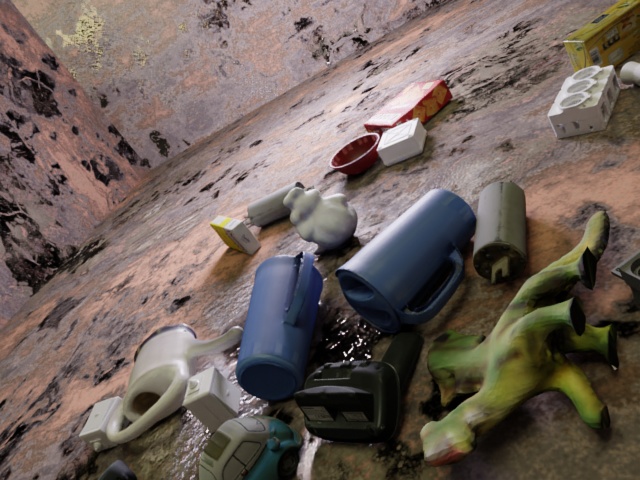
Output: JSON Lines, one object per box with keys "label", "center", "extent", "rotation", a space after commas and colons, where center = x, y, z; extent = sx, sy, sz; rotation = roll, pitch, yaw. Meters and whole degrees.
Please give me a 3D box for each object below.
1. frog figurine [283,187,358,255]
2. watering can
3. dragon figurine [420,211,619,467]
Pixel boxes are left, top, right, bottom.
{"label": "frog figurine", "center": [0.003, -0.057, 1.129], "extent": [0.138, 0.157, 0.124], "rotation": [-40, 26, -11]}
{"label": "watering can", "center": [-0.274, 0.239, 0.990], "extent": [0.346, 0.103, 0.228], "rotation": [-41, 24, 6]}
{"label": "dragon figurine", "center": [0.230, 0.112, 0.638], "extent": [0.240, 0.121, 0.418], "rotation": [-23, 17, 42]}
